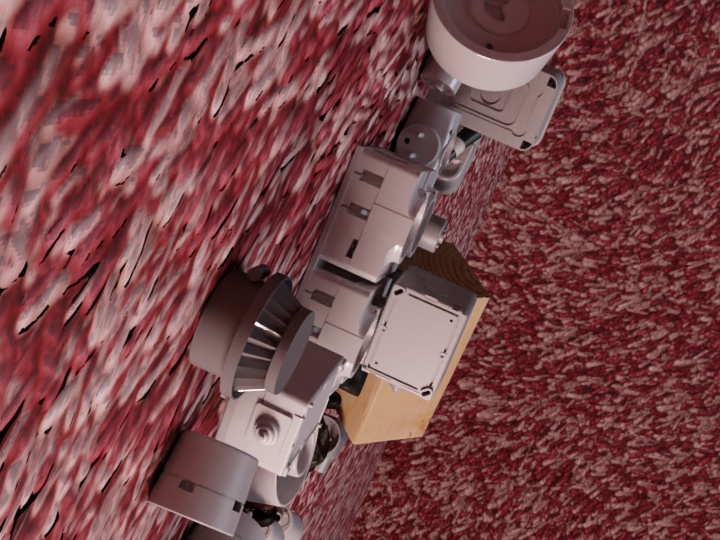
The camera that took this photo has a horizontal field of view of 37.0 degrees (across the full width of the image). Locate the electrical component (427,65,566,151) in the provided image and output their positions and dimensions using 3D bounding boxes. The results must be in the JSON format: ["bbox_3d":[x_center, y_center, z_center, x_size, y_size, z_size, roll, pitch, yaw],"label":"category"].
[{"bbox_3d":[0.129,-0.169,1.017,0.078,0.113,0.057,-69,169,21],"label":"electrical component"}]

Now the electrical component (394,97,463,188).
[{"bbox_3d":[0.054,-0.110,0.947,0.079,0.044,0.077,-27,140,-76],"label":"electrical component"}]

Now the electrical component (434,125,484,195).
[{"bbox_3d":[0.091,-0.129,1.098,0.059,0.054,0.095,81,34,-76],"label":"electrical component"}]

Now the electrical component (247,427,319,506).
[{"bbox_3d":[-0.073,0.137,0.851,0.099,0.064,0.099,12,90,-74],"label":"electrical component"}]

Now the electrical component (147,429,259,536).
[{"bbox_3d":[-0.092,0.126,0.640,0.055,0.055,0.047,87,25,-73],"label":"electrical component"}]

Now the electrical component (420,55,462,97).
[{"bbox_3d":[0.080,-0.183,0.922,0.065,0.044,0.044,-60,172,-6],"label":"electrical component"}]

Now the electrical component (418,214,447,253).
[{"bbox_3d":[0.052,-0.044,1.047,0.044,0.065,0.044,24,90,-82],"label":"electrical component"}]

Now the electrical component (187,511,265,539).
[{"bbox_3d":[-0.104,0.225,0.854,0.138,0.052,0.073,106,11,-46],"label":"electrical component"}]

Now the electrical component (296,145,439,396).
[{"bbox_3d":[0.000,0.000,0.851,0.105,0.060,0.186,-27,140,-78],"label":"electrical component"}]

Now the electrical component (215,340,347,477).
[{"bbox_3d":[-0.058,0.088,0.722,0.096,0.061,0.061,-48,160,-66],"label":"electrical component"}]

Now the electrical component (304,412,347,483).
[{"bbox_3d":[-0.047,0.197,1.179,0.077,0.044,0.079,61,53,-80],"label":"electrical component"}]

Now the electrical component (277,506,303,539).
[{"bbox_3d":[-0.087,0.274,1.161,0.065,0.044,0.044,83,31,-66],"label":"electrical component"}]

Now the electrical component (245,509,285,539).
[{"bbox_3d":[-0.097,0.250,1.022,0.065,0.044,0.044,85,30,-65],"label":"electrical component"}]

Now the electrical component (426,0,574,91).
[{"bbox_3d":[0.102,-0.188,0.820,0.108,0.108,0.060,-63,177,-23],"label":"electrical component"}]

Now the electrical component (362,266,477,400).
[{"bbox_3d":[0.046,0.053,0.854,0.061,0.062,0.096,-47,159,-67],"label":"electrical component"}]
